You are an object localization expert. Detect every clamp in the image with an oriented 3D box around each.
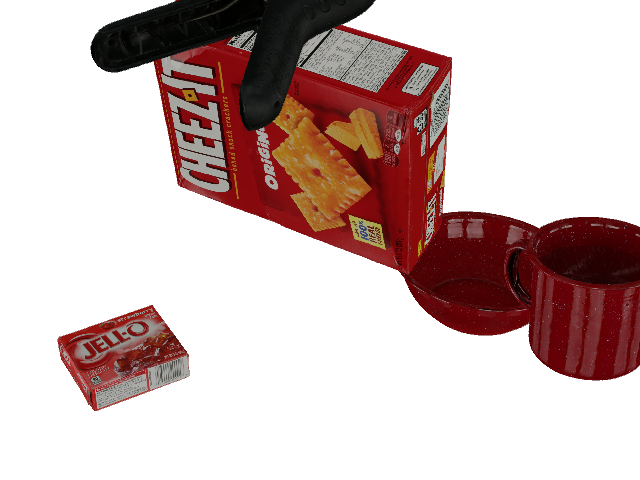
[{"bbox_3d":[-0.020,-0.116,0.547,0.171,0.039,0.120,-37,54,-22],"label":"clamp"}]

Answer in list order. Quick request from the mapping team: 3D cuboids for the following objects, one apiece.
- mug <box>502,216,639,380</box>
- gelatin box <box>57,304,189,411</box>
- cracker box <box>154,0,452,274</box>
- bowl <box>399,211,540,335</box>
[{"bbox_3d":[0.176,0.037,0.736,0.117,0.081,0.093,22,38,36],"label":"mug"},{"bbox_3d":[-0.165,0.097,0.892,0.089,0.030,0.073,-18,41,-26],"label":"gelatin box"},{"bbox_3d":[-0.015,-0.082,0.794,0.214,0.164,0.072,20,51,20],"label":"cracker box"},{"bbox_3d":[0.142,0.037,0.957,0.162,0.055,0.162,2,32,-2],"label":"bowl"}]
